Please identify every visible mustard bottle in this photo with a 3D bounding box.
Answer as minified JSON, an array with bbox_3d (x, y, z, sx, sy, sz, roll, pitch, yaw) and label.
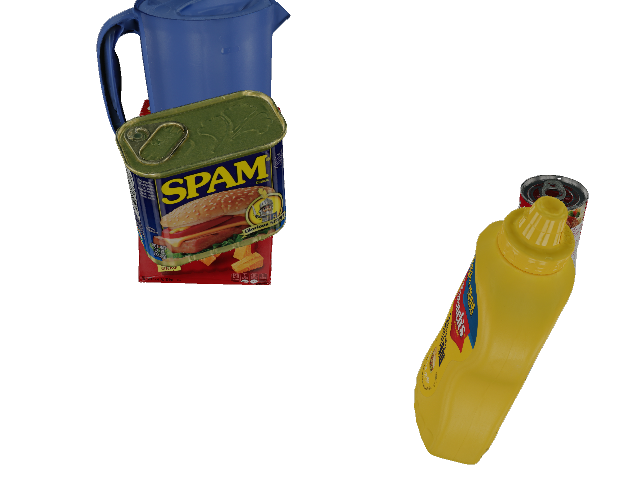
[{"bbox_3d":[0.106,0.046,0.634,0.058,0.096,0.192,15,-43,-1],"label":"mustard bottle"}]

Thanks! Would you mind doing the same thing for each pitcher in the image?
[{"bbox_3d":[-0.120,-0.126,1.065,0.149,0.243,0.144,14,30,25],"label":"pitcher"}]

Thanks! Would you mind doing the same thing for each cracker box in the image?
[{"bbox_3d":[-0.135,-0.054,1.283,0.164,0.214,0.072,3,22,-4],"label":"cracker box"}]

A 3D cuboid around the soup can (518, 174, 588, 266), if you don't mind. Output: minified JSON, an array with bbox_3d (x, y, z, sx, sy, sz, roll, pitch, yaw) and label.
[{"bbox_3d":[0.236,-0.008,1.103,0.068,0.102,0.068,0,33,0],"label":"soup can"}]

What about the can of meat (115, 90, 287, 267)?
[{"bbox_3d":[-0.072,-0.038,0.677,0.102,0.084,0.057,-17,47,-15],"label":"can of meat"}]
